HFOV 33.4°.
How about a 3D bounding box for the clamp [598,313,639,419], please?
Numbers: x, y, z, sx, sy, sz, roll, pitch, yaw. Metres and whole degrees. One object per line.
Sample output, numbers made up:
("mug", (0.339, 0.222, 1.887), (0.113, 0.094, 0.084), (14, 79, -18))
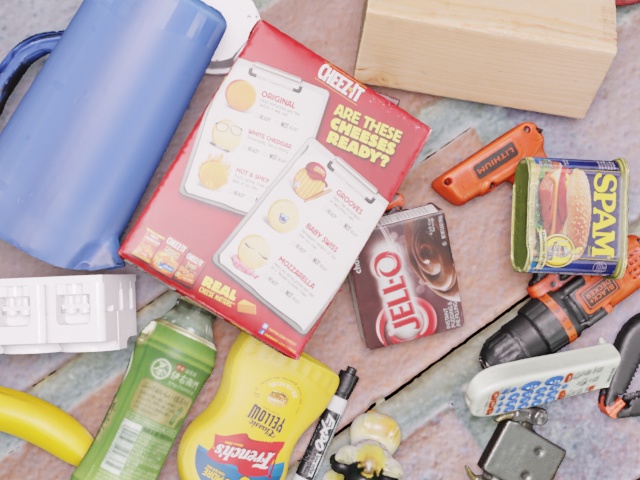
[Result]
("clamp", (0.340, 0.092, 0.953), (0.164, 0.036, 0.210), (42, 89, 0))

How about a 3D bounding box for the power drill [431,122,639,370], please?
("power drill", (0.180, 0.006, 0.943), (0.184, 0.057, 0.187), (-35, 92, -7))

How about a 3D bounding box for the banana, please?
("banana", (-0.283, 0.159, 0.934), (0.198, 0.037, 0.070), (6, 112, 1))

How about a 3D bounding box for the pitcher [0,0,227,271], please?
("pitcher", (-0.188, -0.109, 0.877), (0.149, 0.145, 0.243), (27, 99, -28))

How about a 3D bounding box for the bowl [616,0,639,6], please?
("bowl", (0.258, -0.291, 0.943), (0.162, 0.055, 0.162), (-3, 108, -10))

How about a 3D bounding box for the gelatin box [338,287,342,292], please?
("gelatin box", (-0.035, 0.025, 0.913), (0.073, 0.030, 0.089), (-33, 99, 3))

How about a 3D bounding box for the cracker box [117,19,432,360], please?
("cracker box", (-0.037, -0.038, 0.849), (0.164, 0.072, 0.213), (31, 83, -10))

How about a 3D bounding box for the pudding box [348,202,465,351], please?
("pudding box", (0.071, 0.032, 0.930), (0.090, 0.039, 0.113), (-14, 106, -6))

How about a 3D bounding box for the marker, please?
("marker", (0.005, 0.169, 0.948), (0.020, 0.020, 0.121), (24, 87, -1))

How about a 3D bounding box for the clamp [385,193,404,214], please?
("clamp", (-0.006, 0.001, 0.946), (0.171, 0.039, 0.120), (-10, 104, -3))

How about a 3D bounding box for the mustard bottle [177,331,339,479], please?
("mustard bottle", (-0.069, 0.178, 0.925), (0.096, 0.058, 0.191), (30, 88, -18))

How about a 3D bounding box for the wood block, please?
("wood block", (0.139, -0.180, 0.918), (0.206, 0.091, 0.090), (9, 58, -1))

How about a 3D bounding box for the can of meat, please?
("can of meat", (0.207, -0.019, 0.889), (0.084, 0.057, 0.102), (3, 88, -5))

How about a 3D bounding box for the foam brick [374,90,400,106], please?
("foam brick", (0.025, -0.109, 0.944), (0.078, 0.053, 0.051), (20, 87, -1))
